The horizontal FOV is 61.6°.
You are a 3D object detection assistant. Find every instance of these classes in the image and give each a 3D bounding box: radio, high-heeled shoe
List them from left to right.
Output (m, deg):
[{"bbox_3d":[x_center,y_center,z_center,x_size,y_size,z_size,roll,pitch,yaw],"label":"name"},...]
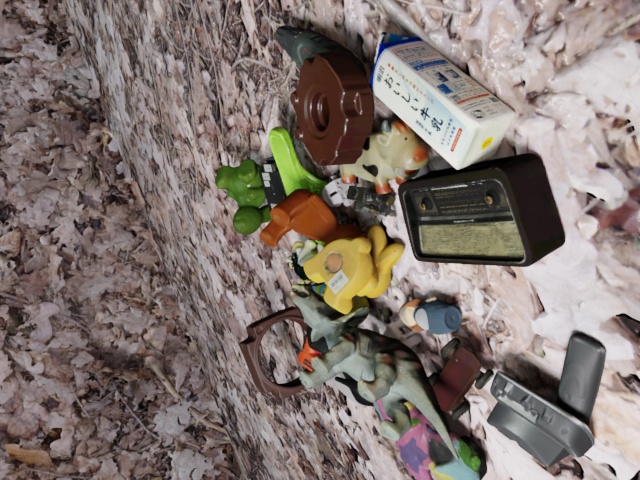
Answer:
[{"bbox_3d":[0.061,0.246,1.166,0.086,0.145,0.249,-49,35,22],"label":"high-heeled shoe"},{"bbox_3d":[0.212,-0.038,0.750,0.230,0.073,0.131,-1,108,60],"label":"radio"}]

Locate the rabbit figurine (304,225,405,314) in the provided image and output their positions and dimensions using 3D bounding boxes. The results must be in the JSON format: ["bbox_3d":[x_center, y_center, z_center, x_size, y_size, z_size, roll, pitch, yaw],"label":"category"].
[{"bbox_3d":[0.077,0.051,0.995,0.162,0.173,0.122,-53,50,6],"label":"rabbit figurine"}]

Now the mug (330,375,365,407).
[{"bbox_3d":[0.083,0.338,1.249,0.107,0.081,0.109,46,160,25],"label":"mug"}]

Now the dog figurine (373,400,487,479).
[{"bbox_3d":[0.189,0.349,1.000,0.219,0.108,0.191,60,150,0],"label":"dog figurine"}]

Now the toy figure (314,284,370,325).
[{"bbox_3d":[0.038,0.126,1.175,0.180,0.082,0.089,12,131,53],"label":"toy figure"}]

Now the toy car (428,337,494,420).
[{"bbox_3d":[0.237,0.237,0.924,0.089,0.053,0.202,46,150,28],"label":"toy car"}]

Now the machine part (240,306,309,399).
[{"bbox_3d":[-0.087,0.285,1.375,0.087,0.201,0.201,-18,93,68],"label":"machine part"}]

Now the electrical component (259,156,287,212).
[{"bbox_3d":[-0.086,-0.128,1.240,0.115,0.058,0.134,14,121,55],"label":"electrical component"}]

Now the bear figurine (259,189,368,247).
[{"bbox_3d":[0.000,-0.006,1.048,0.196,0.132,0.120,42,143,2],"label":"bear figurine"}]

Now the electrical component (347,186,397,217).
[{"bbox_3d":[0.092,-0.068,0.957,0.102,0.078,0.045,17,100,50],"label":"electrical component"}]

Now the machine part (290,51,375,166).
[{"bbox_3d":[0.016,-0.204,0.846,0.180,0.056,0.179,33,129,53],"label":"machine part"}]

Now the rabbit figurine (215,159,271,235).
[{"bbox_3d":[-0.180,-0.088,1.319,0.121,0.159,0.170,-8,71,23],"label":"rabbit figurine"}]

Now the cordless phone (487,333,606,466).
[{"bbox_3d":[0.316,0.200,0.750,0.147,0.089,0.184,31,124,51],"label":"cordless phone"}]

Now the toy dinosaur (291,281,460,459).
[{"bbox_3d":[0.103,0.221,0.968,0.405,0.192,0.131,28,139,28],"label":"toy dinosaur"}]

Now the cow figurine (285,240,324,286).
[{"bbox_3d":[-0.027,0.054,1.195,0.068,0.098,0.167,38,169,-25],"label":"cow figurine"}]

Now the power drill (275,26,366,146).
[{"bbox_3d":[-0.007,-0.273,0.985,0.232,0.086,0.207,34,129,44],"label":"power drill"}]

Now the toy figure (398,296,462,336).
[{"bbox_3d":[0.183,0.131,0.945,0.154,0.058,0.064,-8,63,64],"label":"toy figure"}]

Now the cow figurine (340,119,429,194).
[{"bbox_3d":[0.101,-0.144,0.870,0.195,0.085,0.127,24,135,55],"label":"cow figurine"}]
